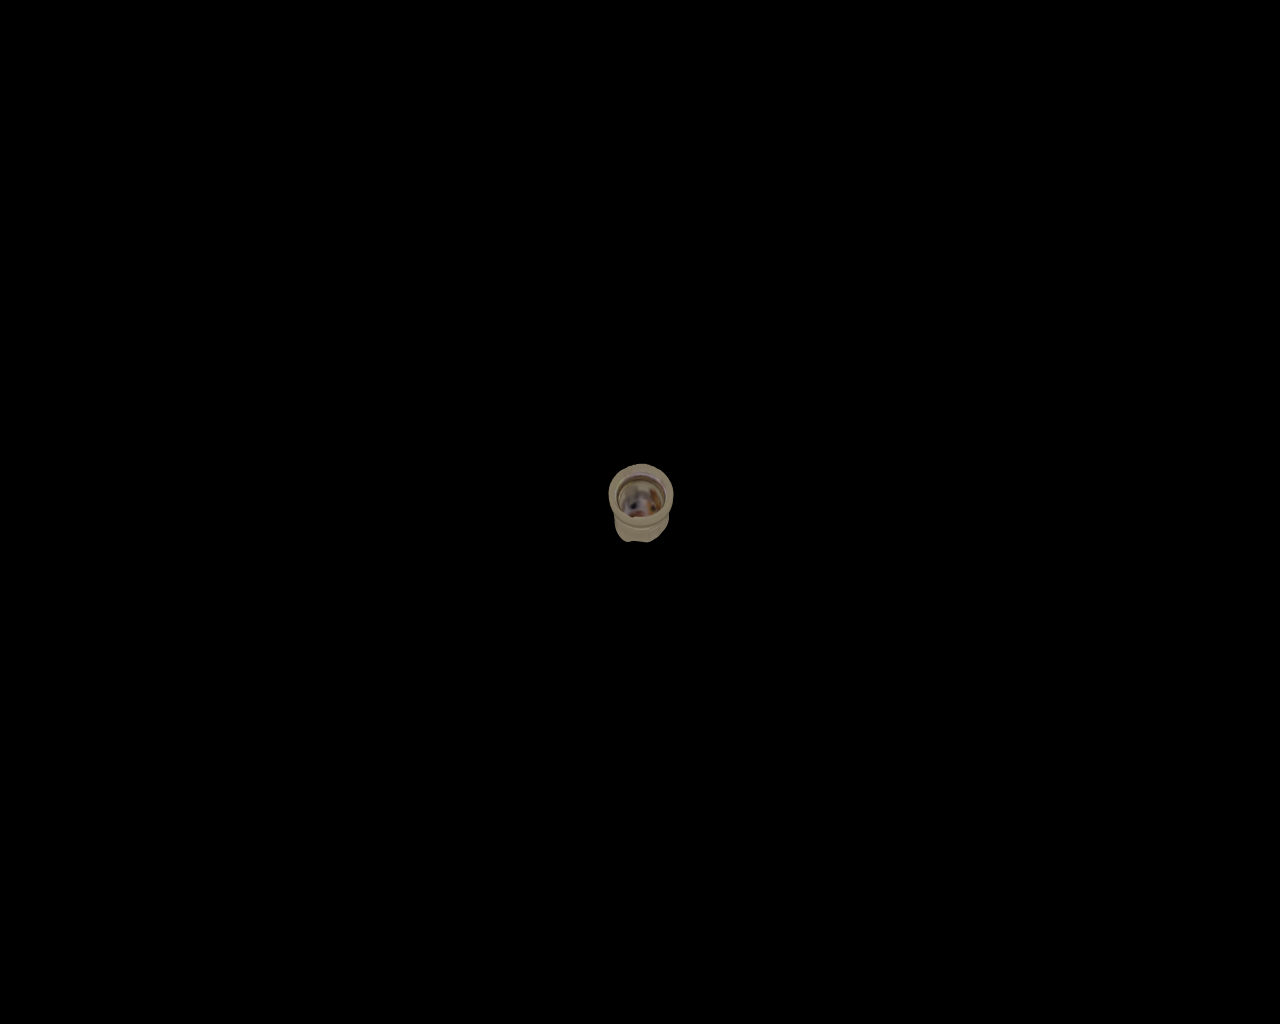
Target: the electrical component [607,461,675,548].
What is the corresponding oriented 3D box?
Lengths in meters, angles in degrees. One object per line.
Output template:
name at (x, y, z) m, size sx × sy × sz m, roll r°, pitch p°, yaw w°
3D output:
electrical component at (0.001, -0.003, 0.650) m, size 0.040 × 0.040 × 0.046 m, roll 0°, pitch -27°, yaw 0°
